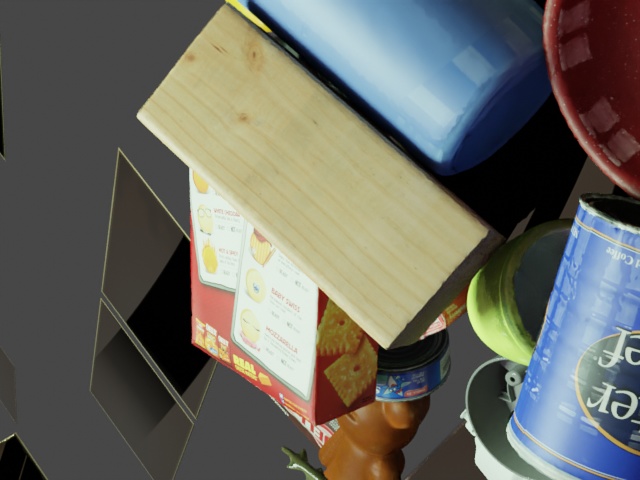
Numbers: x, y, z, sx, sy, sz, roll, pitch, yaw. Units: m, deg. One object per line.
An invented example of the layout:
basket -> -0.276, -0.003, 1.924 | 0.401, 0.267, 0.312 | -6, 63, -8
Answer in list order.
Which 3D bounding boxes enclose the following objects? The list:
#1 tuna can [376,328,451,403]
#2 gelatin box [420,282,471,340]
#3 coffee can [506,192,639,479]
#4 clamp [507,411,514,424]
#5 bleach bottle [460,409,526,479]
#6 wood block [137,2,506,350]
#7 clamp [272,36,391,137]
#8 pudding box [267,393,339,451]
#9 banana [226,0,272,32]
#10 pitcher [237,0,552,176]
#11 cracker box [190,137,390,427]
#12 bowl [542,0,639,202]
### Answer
tuna can -> 0.062, 0.089, 0.858 | 0.086, 0.086, 0.034 | 32, 141, 41
gelatin box -> 0.090, 0.043, 0.781 | 0.030, 0.073, 0.089 | 57, 152, 1
coffee can -> 0.169, 0.057, 0.572 | 0.103, 0.102, 0.140 | 29, 111, 44
clamp -> 0.237, 0.174, 0.681 | 0.165, 0.036, 0.210 | -23, 110, 42
bleach bottle -> 0.195, 0.225, 0.803 | 0.251, 0.068, 0.103 | 50, 151, 21
wood block -> 0.002, -0.037, 0.645 | 0.206, 0.090, 0.090 | 42, -171, 14
clamp -> -0.006, -0.115, 0.819 | 0.120, 0.039, 0.172 | 65, 155, -1
pudding box -> -0.003, 0.167, 1.091 | 0.113, 0.039, 0.090 | 46, 150, 22
banana -> -0.082, -0.217, 0.816 | 0.037, 0.069, 0.198 | -49, 68, 20
pitcher -> 0.027, -0.150, 0.645 | 0.243, 0.149, 0.145 | 47, 111, 16
cracker box -> -0.027, 0.008, 0.810 | 0.164, 0.071, 0.214 | 26, 122, 45
bowl -> 0.186, -0.088, 0.512 | 0.162, 0.055, 0.162 | 39, 147, 32
